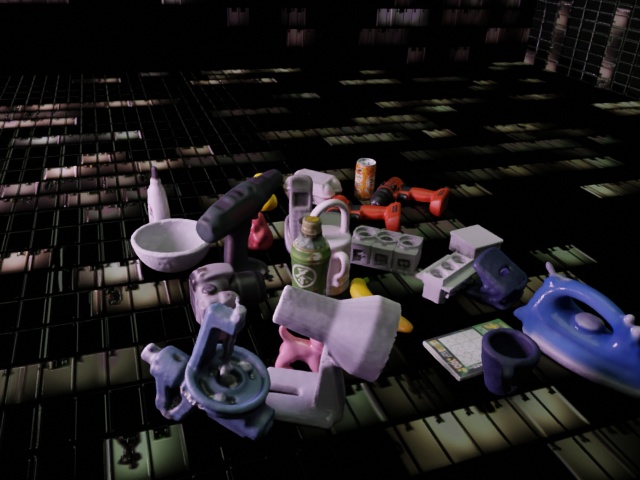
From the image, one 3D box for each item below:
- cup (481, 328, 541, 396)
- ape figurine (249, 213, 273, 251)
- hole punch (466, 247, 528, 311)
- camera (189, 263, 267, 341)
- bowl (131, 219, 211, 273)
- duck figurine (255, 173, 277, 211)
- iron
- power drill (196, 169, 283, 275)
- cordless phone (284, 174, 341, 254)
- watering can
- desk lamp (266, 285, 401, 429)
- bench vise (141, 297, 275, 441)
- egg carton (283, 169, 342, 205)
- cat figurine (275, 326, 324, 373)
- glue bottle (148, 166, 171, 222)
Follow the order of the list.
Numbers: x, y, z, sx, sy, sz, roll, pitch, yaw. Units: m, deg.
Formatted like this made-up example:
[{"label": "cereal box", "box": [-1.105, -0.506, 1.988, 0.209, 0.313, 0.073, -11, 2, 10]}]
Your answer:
[{"label": "cup", "box": [0.296, 0.210, 0.913, 0.091, 0.095, 0.118, 12, 30, 16]}, {"label": "ape figurine", "box": [-0.143, -0.021, 1.296, 0.076, 0.092, 0.077, -3, 29, -11]}, {"label": "hole punch", "box": [0.367, 0.076, 1.171, 0.100, 0.091, 0.109, 24, 35, 33]}, {"label": "camera", "box": [-0.166, 0.099, 1.064, 0.137, 0.101, 0.142, -9, 31, -22]}, {"label": "bowl", "box": [-0.311, 0.022, 1.217, 0.167, 0.075, 0.167, 3, 29, -1]}, {"label": "duck figurine", "box": [-0.152, -0.130, 1.501, 0.078, 0.086, 0.104, -14, 33, -28]}, {"label": "iron", "box": [0.474, 0.149, 0.995, 0.119, 0.141, 0.257, -16, 34, -31]}, {"label": "power drill", "box": [-0.155, -0.020, 1.171, 0.075, 0.208, 0.230, 20, 33, 28]}, {"label": "cordless phone", "box": [-0.006, -0.055, 1.274, 0.148, 0.185, 0.094, -2, 29, -10]}, {"label": "watering can", "box": [0.009, 0.005, 1.157, 0.172, 0.194, 0.101, 24, 35, 33]}, {"label": "desk lamp", "box": [0.008, 0.168, 0.838, 0.203, 0.214, 0.118, 6, 29, 6]}, {"label": "bench vise", "box": [-0.164, 0.175, 0.799, 0.207, 0.220, 0.121, 5, 29, 3]}, {"label": "egg carton", "box": [-0.019, -0.140, 1.550, 0.150, 0.069, 0.107, 15, 31, 20]}, {"label": "cat figurine", "box": [-0.008, 0.165, 0.942, 0.127, 0.118, 0.067, 4, 29, 1]}, {"label": "glue bottle", "box": [-0.371, -0.088, 1.309, 0.037, 0.173, 0.077, -16, 34, -30]}]
